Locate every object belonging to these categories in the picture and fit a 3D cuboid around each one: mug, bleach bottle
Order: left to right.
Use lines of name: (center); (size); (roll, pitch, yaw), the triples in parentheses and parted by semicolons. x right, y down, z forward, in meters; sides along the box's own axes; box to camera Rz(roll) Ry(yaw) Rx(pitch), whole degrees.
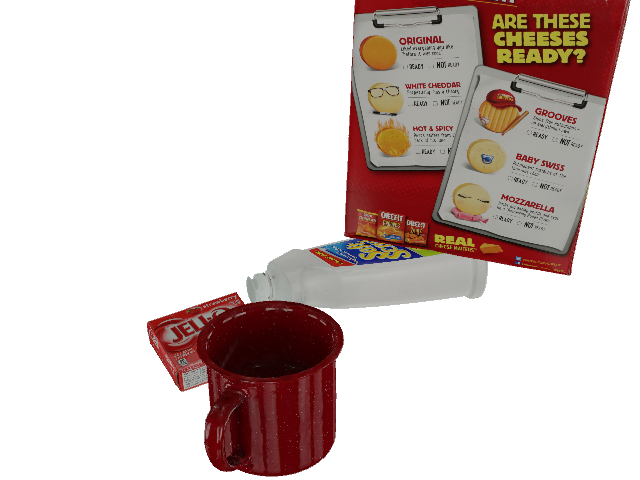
mug: (-0.036, 0.102, 0.680); (0.093, 0.081, 0.117); (12, 31, 23)
bleach bottle: (0.046, 0.036, 1.149); (0.250, 0.068, 0.103); (-9, 31, -19)

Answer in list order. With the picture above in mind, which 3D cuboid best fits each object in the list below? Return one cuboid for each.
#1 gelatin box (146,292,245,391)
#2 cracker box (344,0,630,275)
gelatin box: (-0.098, 0.087, 0.934); (0.089, 0.030, 0.073); (-17, 39, -22)
cracker box: (0.105, -0.090, 0.709); (0.164, 0.214, 0.072); (10, 38, 11)
